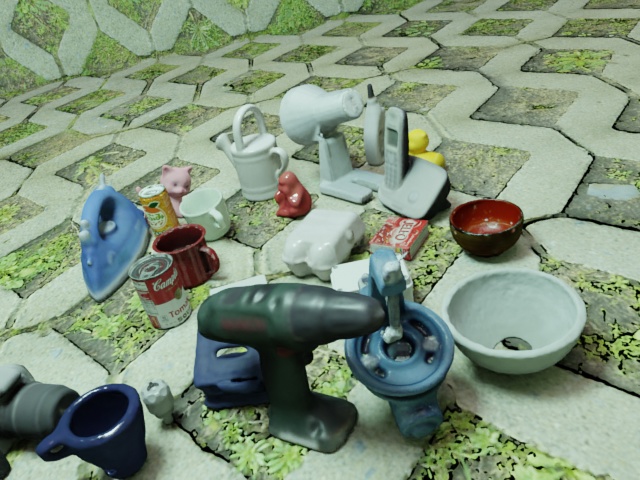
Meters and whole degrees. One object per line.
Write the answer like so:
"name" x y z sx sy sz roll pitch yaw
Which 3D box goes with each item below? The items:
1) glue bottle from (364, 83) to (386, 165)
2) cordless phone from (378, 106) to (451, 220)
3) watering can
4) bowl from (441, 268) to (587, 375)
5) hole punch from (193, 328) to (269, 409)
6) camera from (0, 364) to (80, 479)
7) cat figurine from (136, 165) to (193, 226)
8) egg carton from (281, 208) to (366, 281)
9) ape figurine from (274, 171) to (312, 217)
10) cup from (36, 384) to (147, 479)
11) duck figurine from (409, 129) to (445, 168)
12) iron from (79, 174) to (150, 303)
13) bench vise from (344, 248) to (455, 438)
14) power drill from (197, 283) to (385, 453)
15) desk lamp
"glue bottle" 0.120 -0.253 1.234 0.037 0.173 0.078 11 39 34
"cordless phone" 0.162 -0.137 1.022 0.094 0.185 0.147 -28 34 -23
"watering can" -0.144 -0.187 1.202 0.172 0.194 0.101 -3 32 15
"bowl" 0.235 0.110 0.703 0.167 0.075 0.167 -9 31 6
"hole punch" -0.105 0.152 0.739 0.108 0.091 0.101 -8 31 7
"camera" -0.385 0.220 0.719 0.136 0.101 0.143 -1 33 17
"cat figurine" -0.321 -0.105 1.205 0.128 0.118 0.067 -17 32 -8
"egg carton" 0.009 0.003 0.960 0.107 0.069 0.150 6 36 28
"ape figurine" -0.057 -0.091 1.114 0.076 0.092 0.077 -17 32 -7
"cup" -0.248 0.234 0.653 0.118 0.095 0.091 -27 34 -22
"duck figurine" 0.208 -0.185 1.178 0.078 0.086 0.104 -33 37 -30
"iron" -0.404 -0.014 1.065 0.118 0.142 0.258 -13 31 0
"bench vise" 0.067 0.089 0.655 0.122 0.220 0.206 -25 33 -19
"power drill" -0.023 0.132 0.630 0.228 0.209 0.076 6 36 28
"desk lamp" 0.029 -0.204 1.148 0.202 0.214 0.118 20 44 42
